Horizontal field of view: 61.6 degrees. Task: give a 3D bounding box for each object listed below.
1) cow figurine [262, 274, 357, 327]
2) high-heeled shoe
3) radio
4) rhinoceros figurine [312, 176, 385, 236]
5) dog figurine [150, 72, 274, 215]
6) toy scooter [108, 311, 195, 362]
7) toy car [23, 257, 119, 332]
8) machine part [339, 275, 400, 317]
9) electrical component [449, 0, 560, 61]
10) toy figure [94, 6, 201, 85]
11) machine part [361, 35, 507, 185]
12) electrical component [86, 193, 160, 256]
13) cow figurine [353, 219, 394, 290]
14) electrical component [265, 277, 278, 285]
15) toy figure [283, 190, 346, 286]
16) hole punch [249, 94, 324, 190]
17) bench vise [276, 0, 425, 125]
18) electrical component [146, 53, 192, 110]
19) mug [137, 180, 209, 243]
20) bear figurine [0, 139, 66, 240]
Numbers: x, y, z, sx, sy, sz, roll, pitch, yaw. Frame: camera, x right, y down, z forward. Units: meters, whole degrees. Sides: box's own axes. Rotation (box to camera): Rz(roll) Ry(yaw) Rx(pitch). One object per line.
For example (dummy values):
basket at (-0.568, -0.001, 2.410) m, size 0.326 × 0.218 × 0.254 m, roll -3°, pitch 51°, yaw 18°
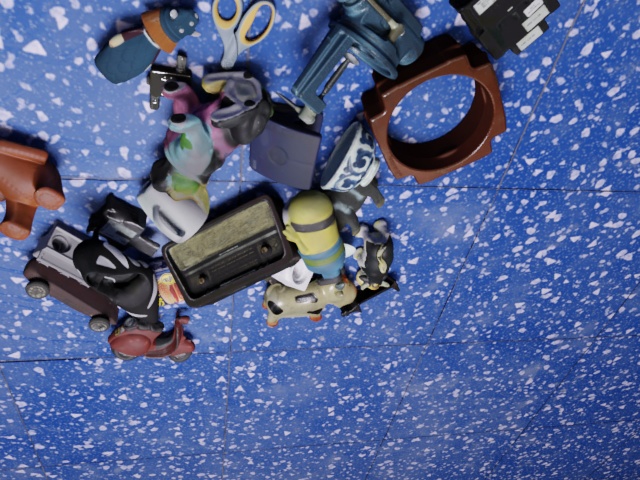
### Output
cow figurine at (-0.019, 0.111, 1.114) m, size 0.195 × 0.085 × 0.127 m, roll -4°, pitch 141°, yaw -12°
high-heeled shoe at (-0.330, 0.087, 0.908) m, size 0.086 × 0.145 × 0.248 m, roll -28°, pitch 126°, yaw -4°
radio at (-0.155, 0.024, 0.963) m, size 0.230 × 0.131 × 0.073 m, roll -26°, pitch 174°, yaw 13°
rhinoceros figurine at (0.028, -0.058, 0.970) m, size 0.112 × 0.073 × 0.190 m, roll 29°, pitch 121°, yaw -34°
dog figurine at (-0.168, -0.138, 0.825) m, size 0.191 × 0.108 × 0.219 m, roll -15°, pitch 149°, yaw -17°
toy scooter at (-0.343, 0.198, 1.132) m, size 0.184 × 0.075 × 0.135 m, roll 13°, pitch 129°, yaw -27°
toy car at (-0.463, 0.101, 1.006) m, size 0.053 × 0.089 × 0.202 m, roll -30°, pitch 133°, yaw 14°
machine part at (0.102, 0.118, 1.159) m, size 0.139 × 0.084 × 0.039 m, roll -24°, pitch 108°, yaw -1°
electrical component at (0.271, -0.332, 0.776) m, size 0.115 × 0.058 × 0.134 m, roll -37°, pitch 130°, yaw 24°
toy figure at (-0.233, -0.271, 0.727) m, size 0.154 × 0.064 × 0.057 m, roll -31°, pitch 94°, yaw 10°
machine part at (0.181, -0.203, 0.859) m, size 0.201 × 0.087 × 0.201 m, roll -24°, pitch 134°, yaw 11°
electrical component at (-0.338, -0.020, 0.946) m, size 0.119 × 0.048 × 0.075 m, roll 29°, pitch 122°, yaw -33°
cow figurine at (0.111, 0.050, 1.073) m, size 0.068 × 0.098 × 0.167 m, roll -11°, pitch 134°, yaw -11°
electrical component at (-0.111, 0.042, 1.059) m, size 0.078 × 0.045 × 0.102 m, roll -47°, pitch 133°, yaw -6°
toy figure at (-0.001, -0.005, 0.919) m, size 0.089 × 0.082 × 0.180 m, roll -22°, pitch 121°, yaw 8°
hole punch at (-0.055, -0.149, 0.861) m, size 0.116 × 0.092 × 0.142 m, roll 4°, pitch 135°, yaw -11°
bench vise at (0.034, -0.270, 0.727) m, size 0.240 × 0.129 × 0.223 m, roll -52°, pitch 144°, yaw 10°
electrical component at (-0.222, -0.231, 0.790) m, size 0.063 × 0.021 × 0.094 m, roll 5°, pitch 132°, yaw -16°
mug at (-0.256, -0.050, 0.902) m, size 0.081 × 0.110 × 0.107 m, roll -32°, pitch 119°, yaw 26°
bear figurine at (-0.482, -0.111, 0.779) m, size 0.120 × 0.132 × 0.195 m, roll -35°, pitch 136°, yaw 13°
